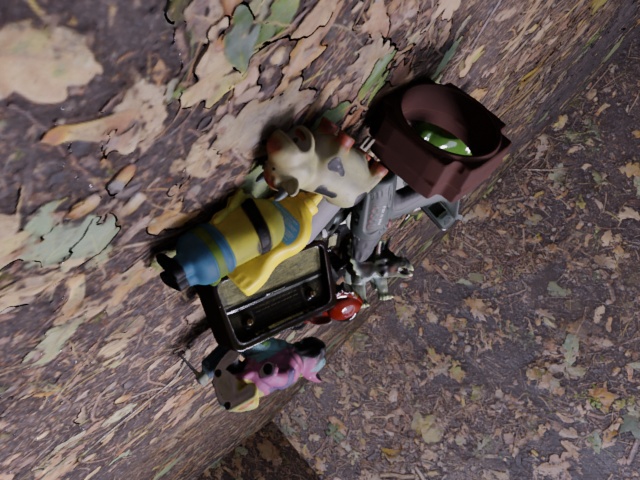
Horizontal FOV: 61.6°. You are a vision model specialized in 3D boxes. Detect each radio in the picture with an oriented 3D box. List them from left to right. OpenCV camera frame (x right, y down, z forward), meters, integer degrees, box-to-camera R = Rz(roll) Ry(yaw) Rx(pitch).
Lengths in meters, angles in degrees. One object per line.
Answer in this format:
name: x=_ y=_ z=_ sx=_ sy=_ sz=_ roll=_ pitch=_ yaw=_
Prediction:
radio: x=-0.084 y=0.091 z=0.922 sx=0.229 sy=0.131 sz=0.073 roll=-21 pitch=-167 yaw=-32

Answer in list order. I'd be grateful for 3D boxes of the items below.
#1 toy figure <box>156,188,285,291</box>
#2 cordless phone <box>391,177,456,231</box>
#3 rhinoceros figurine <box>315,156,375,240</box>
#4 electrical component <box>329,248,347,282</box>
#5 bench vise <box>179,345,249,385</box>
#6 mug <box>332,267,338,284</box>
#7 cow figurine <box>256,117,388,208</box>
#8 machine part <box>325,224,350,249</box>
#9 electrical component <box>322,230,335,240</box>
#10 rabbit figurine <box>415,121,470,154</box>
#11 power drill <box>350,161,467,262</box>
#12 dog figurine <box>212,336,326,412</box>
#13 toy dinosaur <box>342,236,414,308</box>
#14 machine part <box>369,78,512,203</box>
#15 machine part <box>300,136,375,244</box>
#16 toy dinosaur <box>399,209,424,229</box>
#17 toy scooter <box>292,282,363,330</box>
toy figure: x=-0.130 y=0.007 z=0.736 sx=0.180 sy=0.089 sz=0.082 roll=-38 pitch=170 yaw=-30
cordless phone: x=0.208 y=-0.072 z=1.228 sx=0.146 sy=0.184 sz=0.088 roll=-38 pitch=168 yaw=-24
rhinoceros figurine: x=0.045 y=-0.074 z=1.008 sx=0.190 sy=0.073 sz=0.112 roll=-45 pitch=166 yaw=0
electrical component: x=0.025 y=0.066 z=1.336 sx=0.048 sy=0.075 sz=0.119 roll=-41 pitch=167 yaw=-16
bench vise: x=-0.165 y=0.204 z=1.127 sx=0.240 sy=0.129 sz=0.223 roll=-40 pitch=162 yaw=-32
mug: x=-0.018 y=0.089 z=1.236 sx=0.107 sy=0.109 sz=0.081 roll=-33 pitch=-158 yaw=2
cow figurine: x=-0.003 y=-0.100 z=0.748 sx=0.127 sy=0.086 sz=0.194 roll=-54 pitch=141 yaw=8
machine part: x=0.057 y=-0.027 z=1.237 sx=0.139 sy=0.039 sz=0.084 roll=-38 pitch=156 yaw=-15
electrical component: x=-0.001 y=-0.005 z=1.126 sx=0.078 sy=0.045 sz=0.102 roll=-24 pitch=155 yaw=-48
rabbit figurine: x=0.224 y=-0.169 z=1.127 sx=0.159 sy=0.121 sz=0.170 roll=-25 pitch=154 yaw=-35
power drill: x=0.154 y=-0.057 z=0.984 sx=0.207 sy=0.086 sz=0.231 roll=-9 pitch=140 yaw=-3
dog figurine: x=-0.086 y=0.263 z=1.079 sx=0.191 sy=0.109 sz=0.219 roll=-45 pitch=148 yaw=13
toy dinosaur: x=0.111 y=0.058 z=1.404 sx=0.131 sy=0.192 sz=0.405 roll=-10 pitch=-171 yaw=-10
machine part: x=0.202 y=-0.174 z=0.903 sx=0.201 sy=0.202 sz=0.087 roll=-33 pitch=157 yaw=-34
machine part: x=0.005 y=-0.077 z=0.890 sx=0.243 sy=0.079 sz=0.079 roll=-48 pitch=165 yaw=17
toy dinosaur: x=0.257 y=-0.115 z=1.400 sx=0.471 sy=0.105 sz=0.198 roll=-16 pitch=154 yaw=-41
toy scooter: x=0.002 y=0.133 z=1.184 sx=0.184 sy=0.075 sz=0.135 roll=-14 pitch=135 yaw=-3
